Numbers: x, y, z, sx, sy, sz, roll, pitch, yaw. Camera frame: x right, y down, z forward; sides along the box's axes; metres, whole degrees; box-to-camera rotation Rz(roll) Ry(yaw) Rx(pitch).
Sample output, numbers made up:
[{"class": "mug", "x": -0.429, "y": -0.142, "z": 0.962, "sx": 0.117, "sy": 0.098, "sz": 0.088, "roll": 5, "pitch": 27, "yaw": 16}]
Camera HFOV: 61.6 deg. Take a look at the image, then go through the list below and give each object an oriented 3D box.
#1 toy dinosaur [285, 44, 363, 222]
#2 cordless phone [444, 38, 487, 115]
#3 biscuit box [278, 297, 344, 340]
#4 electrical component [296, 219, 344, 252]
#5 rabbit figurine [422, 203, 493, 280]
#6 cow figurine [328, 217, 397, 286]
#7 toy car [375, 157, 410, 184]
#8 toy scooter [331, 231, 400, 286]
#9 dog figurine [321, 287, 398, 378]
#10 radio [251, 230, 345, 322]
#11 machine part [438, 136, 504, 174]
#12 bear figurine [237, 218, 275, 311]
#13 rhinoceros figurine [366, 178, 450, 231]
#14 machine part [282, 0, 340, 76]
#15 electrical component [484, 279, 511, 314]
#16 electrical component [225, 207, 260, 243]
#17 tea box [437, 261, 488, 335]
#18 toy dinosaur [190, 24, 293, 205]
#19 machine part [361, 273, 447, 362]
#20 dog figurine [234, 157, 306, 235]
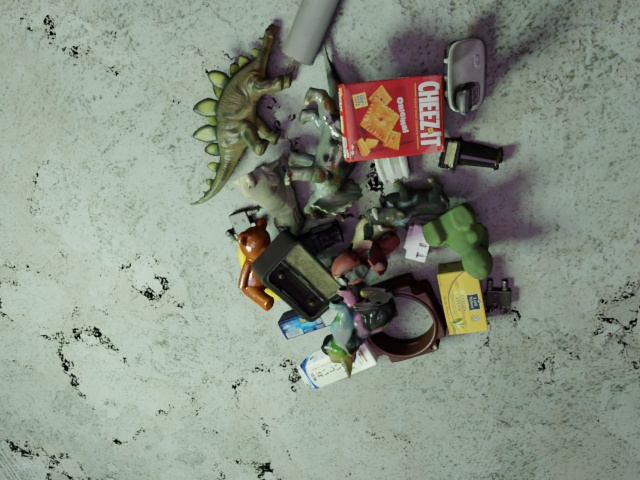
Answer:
[{"class": "toy dinosaur", "x": 0.033, "y": -0.218, "z": 1.230, "sx": 0.192, "sy": 0.131, "sz": 0.404, "roll": 14, "pitch": 107, "yaw": -11}, {"class": "cordless phone", "x": 0.288, "y": -0.327, "z": 1.082, "sx": 0.089, "sy": 0.184, "sz": 0.146, "roll": 2, "pitch": 112, "yaw": 17}, {"class": "biscuit box", "x": -0.010, "y": 0.196, "z": 1.406, "sx": 0.203, "sy": 0.063, "sz": 0.059, "roll": -22, "pitch": 107, "yaw": 22}, {"class": "electrical component", "x": -0.003, "y": -0.004, "z": 1.328, "sx": 0.119, "sy": 0.075, "sz": 0.047, "roll": -23, "pitch": 106, "yaw": 2}, {"class": "rabbit figurine", "x": 0.330, "y": 0.012, "z": 1.226, "sx": 0.121, "sy": 0.159, "sz": 0.170, "roll": -31, "pitch": 83, "yaw": 24}, {"class": "cow figurine", "x": 0.100, "y": 0.030, "z": 1.325, "sx": 0.127, "sy": 0.085, "sz": 0.194, "roll": 19, "pitch": 117, "yaw": -1}, {"class": "toy car", "x": 0.152, "y": -0.222, "z": 1.226, "sx": 0.074, "sy": 0.056, "sz": 0.201, "roll": -13, "pitch": 108, "yaw": 17}, {"class": "toy scooter", "x": 0.102, "y": 0.054, "z": 1.220, "sx": 0.184, "sy": 0.135, "sz": 0.075, "roll": -32, "pitch": 108, "yaw": 18}, {"class": "dog figurine", "x": 0.094, "y": 0.227, "z": 1.304, "sx": 0.192, "sy": 0.108, "sz": 0.219, "roll": 1, "pitch": 115, "yaw": 12}, {"class": "radio", "x": -0.049, "y": 0.092, "z": 1.293, "sx": 0.131, "sy": 0.073, "sz": 0.229, "roll": -44, "pitch": 128, "yaw": -1}, {"class": "machine part", "x": 0.339, "y": -0.188, "z": 1.207, "sx": 0.139, "sy": 0.039, "sz": 0.084, "roll": 8, "pitch": 105, "yaw": 12}, {"class": "bear figurine", "x": -0.141, "y": 0.056, "z": 1.334, "sx": 0.132, "sy": 0.120, "sz": 0.195, "roll": 27, "pitch": 127, "yaw": 18}, {"class": "rhinoceros figurine", "x": 0.201, "y": -0.075, "z": 1.235, "sx": 0.190, "sy": 0.112, "sz": 0.073, "roll": -11, "pitch": 149, "yaw": 10}, {"class": "machine part", "x": -0.016, "y": -0.469, "z": 1.155, "sx": 0.079, "sy": 0.079, "sz": 0.243, "roll": 27, "pitch": 114, "yaw": 2}, {"class": "electrical component", "x": 0.437, "y": 0.140, "z": 1.323, "sx": 0.063, "sy": 0.021, "sz": 0.093, "roll": 0, "pitch": 112, "yaw": 14}, {"class": "electrical component", "x": -0.197, "y": -0.037, "z": 1.389, "sx": 0.102, "sy": 0.045, "sz": 0.078, "roll": -10, "pitch": 110, "yaw": 17}, {"class": "tea box", "x": 0.350, "y": 0.140, "z": 1.319, "sx": 0.098, "sy": 0.068, "sz": 0.169, "roll": -11, "pitch": 108, "yaw": 18}, {"class": "toy dinosaur", "x": -0.195, "y": -0.275, "z": 1.266, "sx": 0.199, "sy": 0.105, "sz": 0.470, "roll": 23, "pitch": 106, "yaw": 12}, {"class": "machine part", "x": 0.206, "y": 0.201, "z": 1.368, "sx": 0.201, "sy": 0.087, "sz": 0.200, "roll": -21, "pitch": 105, "yaw": 19}, {"class": "dog figurine", "x": -0.108, "y": -0.086, "z": 1.285, "sx": 0.121, "sy": 0.172, "sz": 0.190, "roll": -20, "pitch": 99, "yaw": 31}]
